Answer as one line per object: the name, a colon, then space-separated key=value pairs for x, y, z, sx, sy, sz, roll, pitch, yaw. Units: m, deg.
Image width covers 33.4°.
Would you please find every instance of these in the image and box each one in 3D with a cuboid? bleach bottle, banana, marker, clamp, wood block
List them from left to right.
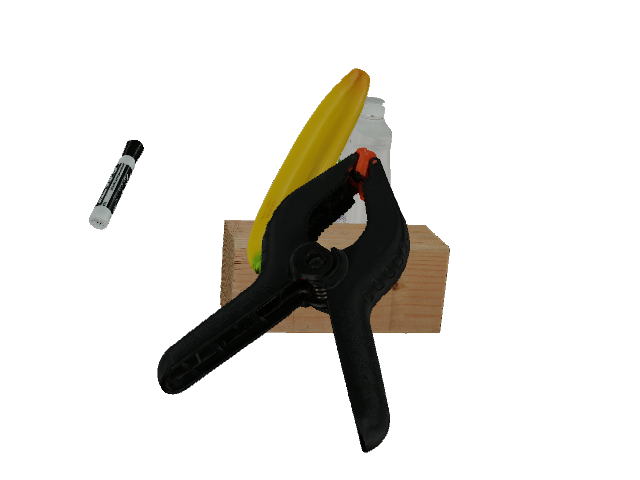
marker: x=-0.204 y=-0.060 z=1.077 sx=0.020 sy=0.121 sz=0.020 roll=8 pitch=-43 yaw=8
banana: x=-0.012 y=-0.045 z=0.827 sx=0.037 sy=0.197 sz=0.070 roll=33 pitch=-27 yaw=-18
wood block: x=0.010 y=0.036 z=1.040 sx=0.206 sy=0.091 sz=0.090 roll=2 pitch=15 yaw=-12
clamp: x=0.007 y=0.028 z=0.552 sx=0.120 sy=0.171 sz=0.039 roll=24 pitch=-26 yaw=17
bleach bottle: x=0.047 y=-0.039 z=1.241 sx=0.068 sy=0.251 sz=0.103 roll=-1 pitch=22 yaw=-22
